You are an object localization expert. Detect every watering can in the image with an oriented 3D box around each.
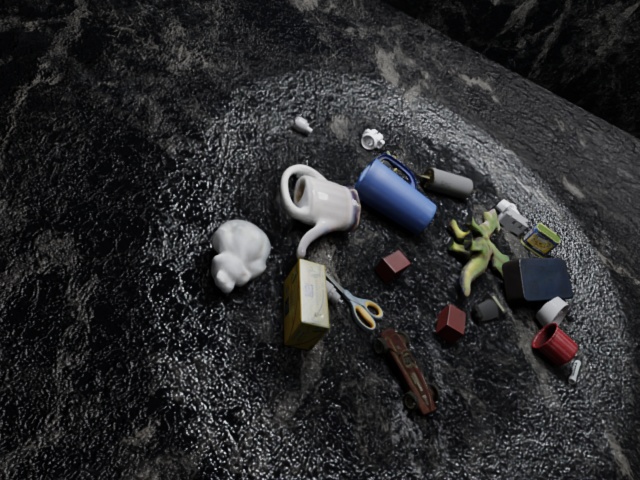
[{"bbox_3d":[0.004,-0.068,1.349,0.224,0.102,0.356,12,44,-24],"label":"watering can"}]

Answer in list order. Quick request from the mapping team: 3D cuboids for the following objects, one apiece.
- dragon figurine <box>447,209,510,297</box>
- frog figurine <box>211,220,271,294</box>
[{"bbox_3d":[0.511,0.050,1.574,0.241,0.120,0.420,29,48,-18],"label":"dragon figurine"},{"bbox_3d":[-0.183,0.033,1.120,0.137,0.121,0.162,51,27,-9],"label":"frog figurine"}]
